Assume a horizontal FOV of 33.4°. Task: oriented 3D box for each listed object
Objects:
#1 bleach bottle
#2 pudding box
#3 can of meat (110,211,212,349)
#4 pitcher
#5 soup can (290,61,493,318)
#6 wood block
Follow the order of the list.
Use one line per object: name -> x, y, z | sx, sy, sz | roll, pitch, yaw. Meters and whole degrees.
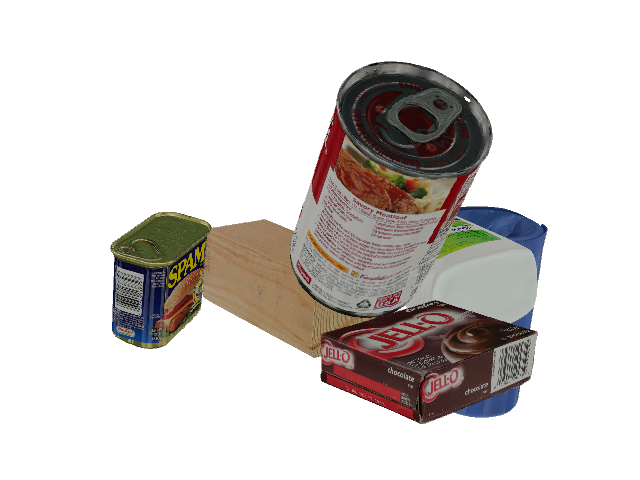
bleach bottle -> 0.073, 0.005, 0.918 | 0.102, 0.068, 0.251 | -15, 23, -23
pudding box -> 0.069, 0.075, 0.685 | 0.113, 0.039, 0.090 | -10, 19, -41
can of meat -> -0.138, 0.034, 0.919 | 0.057, 0.084, 0.102 | 15, 26, 15
pitcher -> 0.187, 0.088, 1.293 | 0.149, 0.243, 0.145 | 7, 19, 13
soup can -> 0.029, -0.020, 0.483 | 0.068, 0.068, 0.102 | 0, -39, -17
wood block -> -0.037, 0.049, 1.197 | 0.090, 0.090, 0.206 | -10, 21, -39
